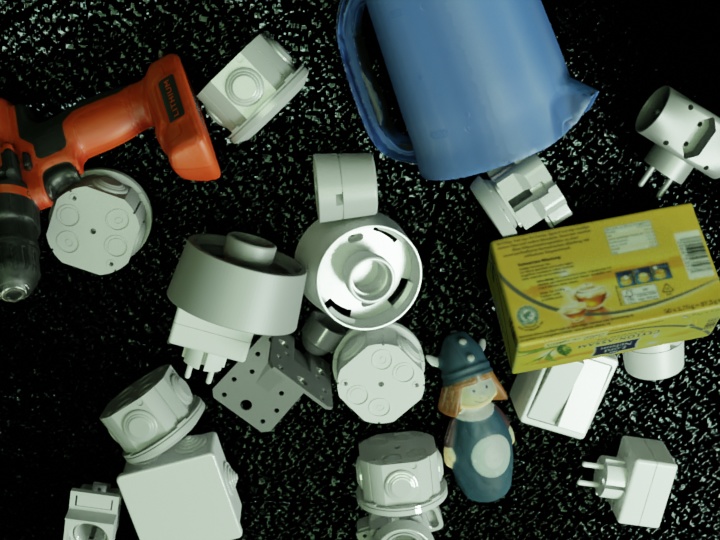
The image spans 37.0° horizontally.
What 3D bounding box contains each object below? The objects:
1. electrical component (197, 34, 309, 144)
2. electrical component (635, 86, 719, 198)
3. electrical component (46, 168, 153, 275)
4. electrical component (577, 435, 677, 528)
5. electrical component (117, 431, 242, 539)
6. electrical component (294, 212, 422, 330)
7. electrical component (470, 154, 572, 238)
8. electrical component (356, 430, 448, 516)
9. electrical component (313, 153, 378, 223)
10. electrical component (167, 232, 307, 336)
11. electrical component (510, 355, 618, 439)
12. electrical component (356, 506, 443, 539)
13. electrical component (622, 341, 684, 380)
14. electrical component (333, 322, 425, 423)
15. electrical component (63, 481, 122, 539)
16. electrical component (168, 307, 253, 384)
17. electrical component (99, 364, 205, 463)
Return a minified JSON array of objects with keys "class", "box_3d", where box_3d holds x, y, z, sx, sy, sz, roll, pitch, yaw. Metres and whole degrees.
[{"class":"electrical component","box_3d":[-0.082,-0.139,0.823,0.080,0.080,0.051,-42,101,12]},{"class":"electrical component","box_3d":[0.257,-0.096,0.871,0.077,0.043,0.079,29,106,-12]},{"class":"electrical component","box_3d":[-0.211,-0.039,0.867,0.080,0.051,0.080,-1,110,-2]},{"class":"electrical component","box_3d":[0.235,0.188,0.970,0.077,0.047,0.065,9,109,-5]},{"class":"electrical component","box_3d":[-0.157,0.198,0.956,0.100,0.048,0.099,-15,110,3]},{"class":"electrical component","box_3d":[0.000,0.000,0.897,0.099,0.064,0.099,-5,108,-15]},{"class":"electrical component","box_3d":[0.127,-0.062,0.871,0.057,0.058,0.078,-34,108,6]},{"class":"electrical component","box_3d":[0.035,0.178,0.942,0.080,0.080,0.051,-6,105,0]},{"class":"electrical component","box_3d":[-0.012,-0.067,0.865,0.047,0.055,0.055,-5,110,-4]},{"class":"electrical component","box_3d":[-0.094,0.004,0.861,0.108,0.108,0.060,16,102,-8]},{"class":"electrical component","box_3d":[0.177,0.089,0.924,0.062,0.061,0.096,17,108,-8]},{"class":"electrical component","box_3d":[0.037,0.241,0.975,0.078,0.057,0.058,-18,109,4]},{"class":"electrical component","box_3d":[0.251,0.062,0.923,0.055,0.055,0.047,-11,113,2]},{"class":"electrical component","box_3d":[0.017,0.087,0.922,0.080,0.051,0.080,-1,110,-2]},{"class":"electrical component","box_3d":[-0.236,0.225,0.954,0.042,0.063,0.081,10,109,-5]},{"class":"electrical component","box_3d":[-0.128,0.060,0.909,0.066,0.047,0.076,16,109,-8]},{"class":"electrical component","box_3d":[-0.176,0.122,0.912,0.080,0.080,0.051,-32,103,9]}]
